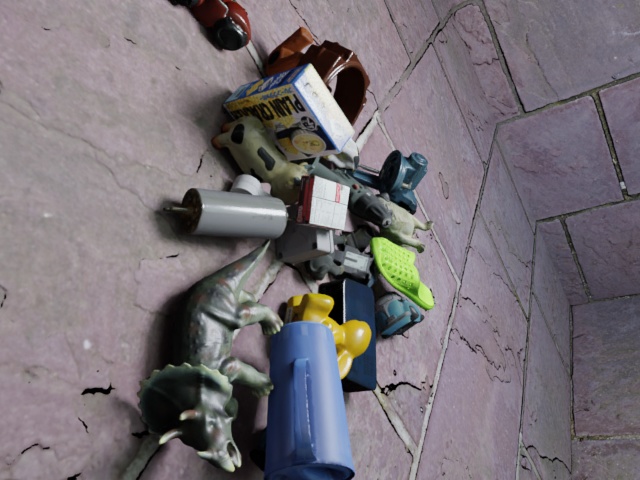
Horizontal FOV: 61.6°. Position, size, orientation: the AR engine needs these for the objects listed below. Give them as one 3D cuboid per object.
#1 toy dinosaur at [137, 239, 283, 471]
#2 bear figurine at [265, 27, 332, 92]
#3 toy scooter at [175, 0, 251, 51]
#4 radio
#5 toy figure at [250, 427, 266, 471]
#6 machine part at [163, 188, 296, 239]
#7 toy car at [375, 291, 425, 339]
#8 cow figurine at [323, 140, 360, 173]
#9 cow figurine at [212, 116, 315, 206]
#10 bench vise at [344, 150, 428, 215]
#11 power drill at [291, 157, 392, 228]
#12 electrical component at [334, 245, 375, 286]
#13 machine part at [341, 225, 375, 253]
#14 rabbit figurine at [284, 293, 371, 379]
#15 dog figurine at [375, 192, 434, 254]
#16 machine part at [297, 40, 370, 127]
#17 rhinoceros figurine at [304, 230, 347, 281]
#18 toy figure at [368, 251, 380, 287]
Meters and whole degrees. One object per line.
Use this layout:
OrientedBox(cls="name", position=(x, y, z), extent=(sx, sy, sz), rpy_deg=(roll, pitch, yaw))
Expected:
OrientedBox(cls="toy dinosaur", position=(-0.162, 0.142, 0.818), extent=(0.192, 0.131, 0.405), rpy_deg=(37, 42, -44))
OrientedBox(cls="bear figurine", position=(-0.027, -0.356, 1.218), extent=(0.195, 0.132, 0.120), rpy_deg=(36, 49, -36))
OrientedBox(cls="toy scooter", position=(-0.202, -0.467, 1.051), extent=(0.183, 0.075, 0.135), rpy_deg=(36, 47, -38))
OrientedBox(cls="radio", position=(0.059, 0.203, 1.158), extent=(0.131, 0.073, 0.229), rpy_deg=(30, 51, -47))
OrientedBox(cls="toy figure", position=(-0.047, 0.340, 0.932), extent=(0.180, 0.082, 0.089), rpy_deg=(-28, 111, -61))
OrientedBox(cls="machine part", position=(-0.143, -0.042, 0.910), extent=(0.243, 0.079, 0.079), rpy_deg=(5, 72, -39))
OrientedBox(cls="toy car", position=(0.190, 0.177, 1.340), extent=(0.103, 0.109, 0.161), rpy_deg=(59, 20, 18))
OrientedBox(cls="cow figurine", position=(0.055, -0.240, 1.314), extent=(0.098, 0.068, 0.167), rpy_deg=(33, 35, -34))
OrientedBox(cls="cow figurine", position=(-0.098, -0.148, 1.020), extent=(0.194, 0.127, 0.085), rpy_deg=(55, 40, -24))
OrientedBox(cls="bench vise", position=(0.157, -0.152, 1.395), extent=(0.240, 0.223, 0.129), rpy_deg=(17, 52, -18))
OrientedBox(cls="power drill", position=(0.041, -0.120, 1.175), extent=(0.207, 0.086, 0.232), rpy_deg=(23, 15, -31))
OrientedBox(cls="electrical component", position=(0.061, 0.055, 1.228), extent=(0.119, 0.047, 0.075), rpy_deg=(13, 57, -3))
OrientedBox(cls="machine part", position=(0.092, 0.002, 1.324), extent=(0.139, 0.039, 0.084), rpy_deg=(-36, 102, -54))
OrientedBox(cls="rabbit figurine", position=(0.023, 0.186, 1.022), extent=(0.173, 0.122, 0.162), rpy_deg=(15, 65, -27))
OrientedBox(cls="dog figurine", position=(0.172, -0.038, 1.401), extent=(0.190, 0.172, 0.121), rpy_deg=(32, 50, -16))
OrientedBox(cls="machine part", position=(0.014, -0.301, 1.154), extent=(0.201, 0.087, 0.201), rpy_deg=(-59, 154, -1))
OrientedBox(cls="rhinoceros figurine", position=(-0.002, -0.003, 1.155), extent=(0.112, 0.073, 0.190), rpy_deg=(30, 50, -42))
OrientedBox(cls="toy figure", position=(0.125, 0.069, 1.330), extent=(0.154, 0.058, 0.064), rpy_deg=(-50, 163, -52))
